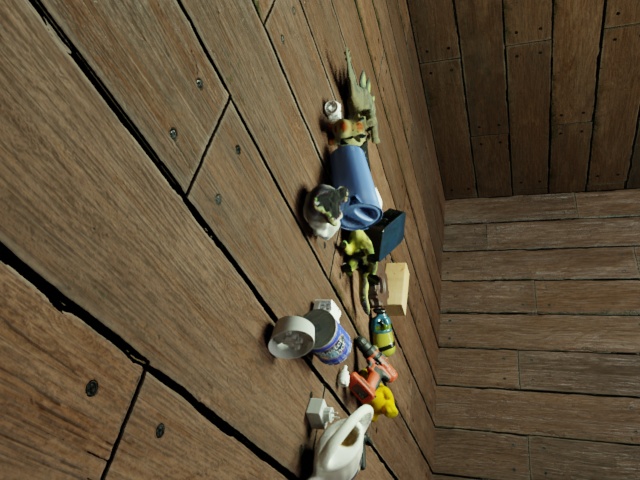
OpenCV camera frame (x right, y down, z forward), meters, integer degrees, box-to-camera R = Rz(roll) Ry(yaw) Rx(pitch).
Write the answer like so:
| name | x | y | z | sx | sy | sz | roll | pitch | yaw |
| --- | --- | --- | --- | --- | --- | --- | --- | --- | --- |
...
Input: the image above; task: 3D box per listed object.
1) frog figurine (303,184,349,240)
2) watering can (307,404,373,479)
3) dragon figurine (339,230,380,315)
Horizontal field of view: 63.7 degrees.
| name | x | y | z | sx | sy | sz | roll | pitch | yaw |
| --- | --- | --- | --- | --- | --- | --- | --- | --- | --- |
| frog figurine | 0.004 | -0.070 | 1.389 | 0.157 | 0.123 | 0.140 | 127 | -37 | -63 |
| watering can | 0.020 | 0.559 | 1.276 | 0.353 | 0.105 | 0.219 | -40 | 146 | -33 |
| dragon figurine | 0.139 | 0.030 | 1.714 | 0.249 | 0.122 | 0.401 | -80 | 166 | -51 |
